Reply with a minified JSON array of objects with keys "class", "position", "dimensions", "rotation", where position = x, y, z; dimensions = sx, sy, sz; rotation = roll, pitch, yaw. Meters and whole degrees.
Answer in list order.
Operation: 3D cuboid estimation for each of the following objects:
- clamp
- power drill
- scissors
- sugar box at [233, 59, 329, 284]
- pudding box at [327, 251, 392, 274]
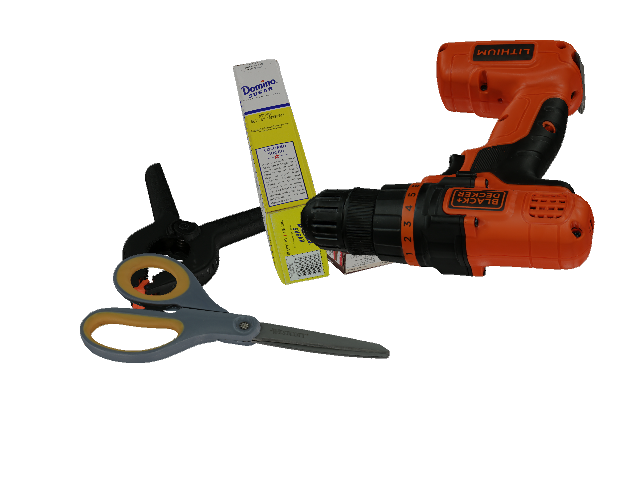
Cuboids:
[{"class":"clamp","position":[-0.144,-0.006,1.067],"dimensions":[0.165,0.036,0.209],"rotation":[20,40,17]},{"class":"power drill","position":[0.094,-0.056,0.705],"dimensions":[0.185,0.187,0.057],"rotation":[5,-42,20]},{"class":"scissors","position":[-0.059,0.045,0.719],"dimensions":[0.201,0.096,0.016],"rotation":[-3,-41,-3]},{"class":"sugar box","position":[-0.033,-0.060,0.881],"dimensions":[0.048,0.176,0.093],"rotation":[-11,-40,-2]},{"class":"pudding box","position":[0.062,0.005,1.510],"dimensions":[0.113,0.039,0.090],"rotation":[-15,27,-22]}]
